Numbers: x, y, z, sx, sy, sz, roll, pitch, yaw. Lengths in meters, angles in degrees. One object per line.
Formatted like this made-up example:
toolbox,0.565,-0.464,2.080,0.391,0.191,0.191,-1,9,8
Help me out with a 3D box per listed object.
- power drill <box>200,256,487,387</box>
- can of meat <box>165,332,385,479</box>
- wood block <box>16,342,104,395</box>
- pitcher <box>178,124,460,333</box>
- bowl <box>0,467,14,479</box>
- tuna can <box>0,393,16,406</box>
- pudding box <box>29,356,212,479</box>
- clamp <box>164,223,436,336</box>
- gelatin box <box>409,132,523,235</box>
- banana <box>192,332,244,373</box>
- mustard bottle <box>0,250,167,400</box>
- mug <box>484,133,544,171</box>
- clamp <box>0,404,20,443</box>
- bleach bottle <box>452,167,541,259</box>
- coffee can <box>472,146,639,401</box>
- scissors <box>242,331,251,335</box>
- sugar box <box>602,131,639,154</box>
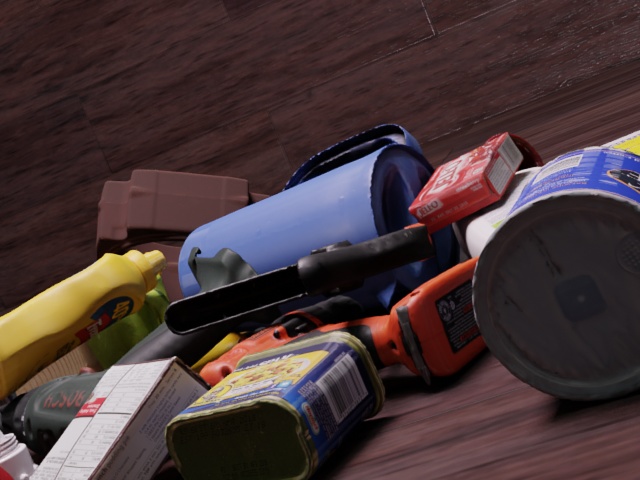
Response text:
power drill,0.031,0.065,0.731,0.188,0.057,0.184,-20,5,36
can of meat,-0.026,0.101,0.613,0.102,0.057,0.083,-18,9,34
wood block,-0.242,0.110,1.151,0.091,0.090,0.205,-19,7,19
pitcher,-0.006,0.001,0.956,0.243,0.145,0.149,-17,10,36
bowl,-0.273,0.180,0.702,0.162,0.055,0.162,-16,15,4
tuna can,-0.342,0.153,1.151,0.034,0.086,0.086,-24,6,0
pudding box,-0.127,0.127,0.655,0.090,0.039,0.113,-13,38,53
clamp,0.014,0.020,0.749,0.209,0.036,0.165,-16,-1,-36
gelatin box,0.119,-0.047,0.867,0.073,0.030,0.089,-27,13,33
banana,-0.155,0.126,0.941,0.197,0.037,0.070,-23,8,-4
mustard bottle,-0.212,0.062,0.927,0.191,0.058,0.096,-35,-10,-33
mug,0.179,-0.050,1.081,0.117,0.093,0.082,10,-18,-31
clamp,-0.302,0.178,1.013,0.172,0.039,0.120,-26,-3,25
bleach bottle,0.155,0.003,0.793,0.102,0.068,0.250,-26,8,9
coffee can,0.142,0.012,0.562,0.103,0.103,0.140,-20,7,22
scissors,-0.091,0.092,1.101,0.096,0.016,0.201,-21,7,3
sugar box,0.302,-0.074,0.992,0.093,0.048,0.176,-22,7,11
